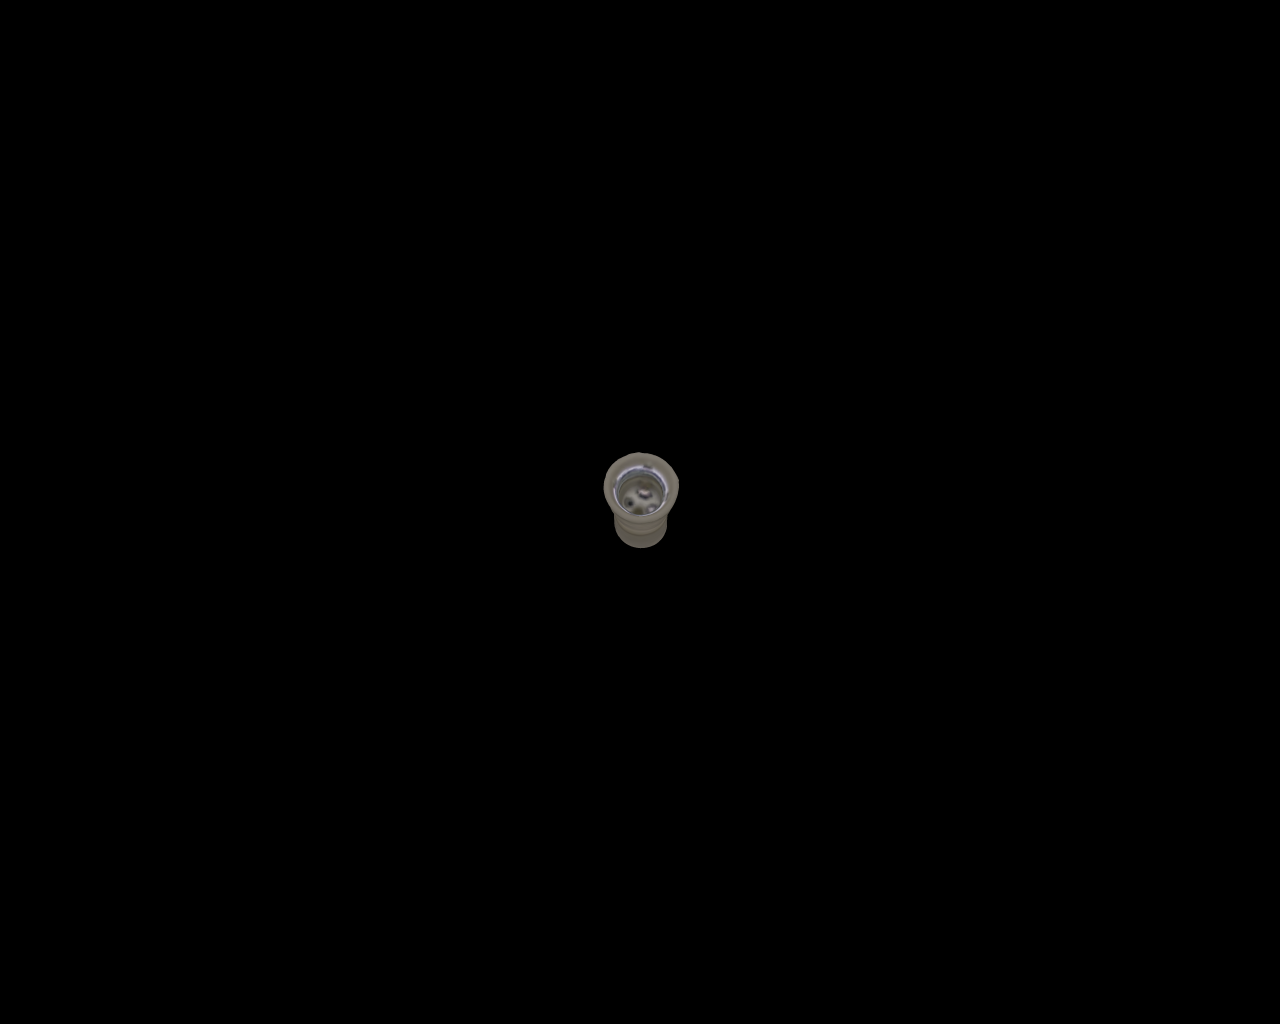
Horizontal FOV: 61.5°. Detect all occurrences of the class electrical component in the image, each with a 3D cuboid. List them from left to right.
[{"bbox_3d":[0.001,-0.003,0.650,0.044,0.044,0.065,0,-23,0],"label":"electrical component"}]
